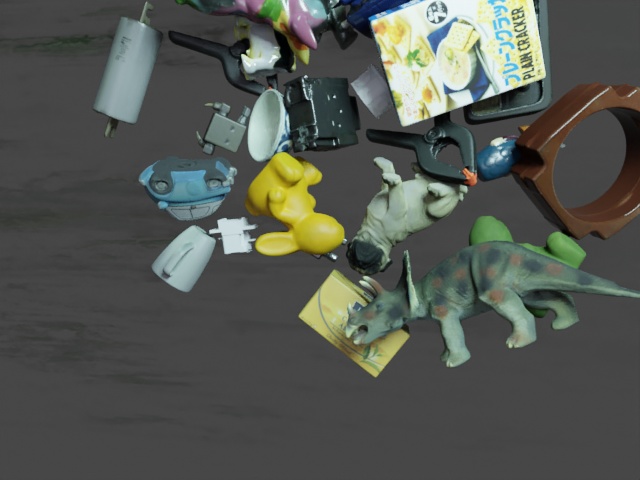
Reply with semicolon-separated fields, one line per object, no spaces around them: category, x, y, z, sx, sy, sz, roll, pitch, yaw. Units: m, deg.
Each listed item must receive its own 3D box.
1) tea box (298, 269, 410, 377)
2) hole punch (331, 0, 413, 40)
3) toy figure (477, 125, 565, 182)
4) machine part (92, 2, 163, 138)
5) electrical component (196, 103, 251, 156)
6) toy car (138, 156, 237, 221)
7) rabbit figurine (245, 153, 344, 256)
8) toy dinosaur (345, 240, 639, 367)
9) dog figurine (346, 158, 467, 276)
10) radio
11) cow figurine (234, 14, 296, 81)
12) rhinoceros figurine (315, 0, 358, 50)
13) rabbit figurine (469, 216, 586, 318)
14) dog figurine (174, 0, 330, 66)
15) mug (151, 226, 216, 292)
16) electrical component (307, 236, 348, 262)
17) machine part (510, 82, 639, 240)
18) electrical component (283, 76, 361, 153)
tea box;0.060;0.141;0.927;0.170;0.068;0.098;36;100;5
hole punch;0.103;-0.361;0.818;0.142;0.116;0.092;-17;108;33
toy figure;0.322;-0.149;0.868;0.154;0.064;0.058;-28;53;5
machine part;-0.336;-0.294;0.940;0.079;0.079;0.243;23;99;6
electrical component;-0.173;-0.195;0.945;0.078;0.045;0.102;14;101;-22
toy car;-0.226;-0.086;0.940;0.162;0.109;0.102;-1;118;-3
rabbit figurine;-0.042;-0.038;0.891;0.173;0.122;0.162;45;97;7
toy dinosaur;0.236;0.071;0.797;0.405;0.131;0.192;-26;81;25
dog figurine;0.142;-0.025;0.898;0.172;0.121;0.190;12;116;1
radio;0.289;-0.305;0.849;0.131;0.073;0.229;-4;97;9
cow figurine;-0.092;-0.350;0.877;0.098;0.068;0.167;-9;88;-5
rhinoceros figurine;-0.010;-0.397;0.891;0.112;0.073;0.190;-33;88;-1
rabbit figurine;0.315;0.036;0.875;0.170;0.121;0.159;35;107;22
dog figurine;-0.093;-0.348;0.794;0.191;0.108;0.219;-37;95;-12
mug;-0.238;0.026;0.946;0.081;0.109;0.107;35;86;8
electrical component;-0.002;-0.003;0.946;0.094;0.021;0.063;30;99;6
machine part;0.413;-0.118;0.816;0.201;0.087;0.201;-43;108;6
electrical component;0.010;-0.204;0.875;0.058;0.134;0.114;-4;98;43
